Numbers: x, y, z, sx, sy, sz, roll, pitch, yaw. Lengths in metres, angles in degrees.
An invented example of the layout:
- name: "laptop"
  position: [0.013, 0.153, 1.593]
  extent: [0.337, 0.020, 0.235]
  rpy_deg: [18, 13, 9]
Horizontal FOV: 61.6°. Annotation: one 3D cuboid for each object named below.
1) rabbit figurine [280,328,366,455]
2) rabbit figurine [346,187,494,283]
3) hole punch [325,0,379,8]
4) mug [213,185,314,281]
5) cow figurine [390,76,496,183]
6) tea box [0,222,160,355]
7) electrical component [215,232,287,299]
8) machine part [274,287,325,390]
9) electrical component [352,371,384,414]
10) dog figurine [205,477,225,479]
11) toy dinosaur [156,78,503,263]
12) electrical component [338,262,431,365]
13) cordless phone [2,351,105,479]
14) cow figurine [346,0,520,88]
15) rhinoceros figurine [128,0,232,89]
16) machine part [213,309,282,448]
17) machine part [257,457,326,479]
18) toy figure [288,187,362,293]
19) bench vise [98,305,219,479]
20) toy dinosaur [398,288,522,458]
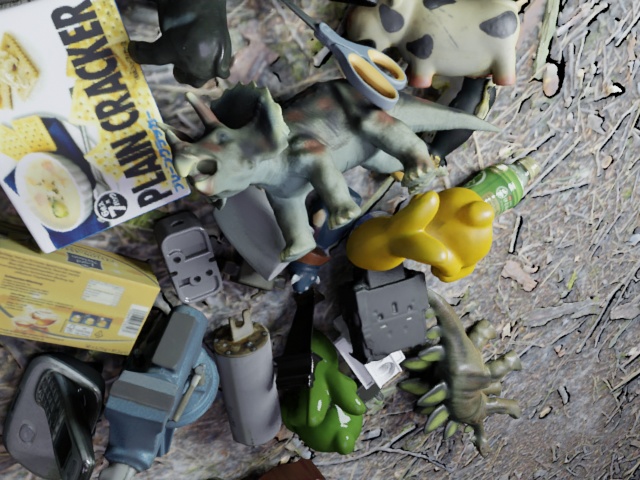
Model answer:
- name: "rabbit figurine"
  position: [-0.005, 0.216, 0.778]
  extent: [0.121, 0.159, 0.170]
  rpy_deg: [-16, 106, -9]
- name: "rabbit figurine"
  position: [0.120, 0.002, 0.666]
  extent: [0.173, 0.162, 0.121]
  rpy_deg: [-9, 87, -4]
- name: "hole punch"
  position: [-0.002, -0.287, 0.518]
  extent: [0.116, 0.142, 0.092]
  rpy_deg: [-9, 123, -48]
- name: "mug"
  position: [-0.067, -0.020, 0.644]
  extent: [0.107, 0.109, 0.081]
  rpy_deg: [43, 118, 2]
- name: "cow figurine"
  position: [0.161, -0.140, 0.699]
  extent: [0.068, 0.098, 0.167]
  rpy_deg: [27, 96, -37]
- name: "tea box"
  position: [-0.276, 0.057, 0.585]
  extent: [0.169, 0.068, 0.098]
  rpy_deg: [23, 102, -34]
- name: "electrical component"
  position: [-0.091, 0.035, 0.691]
  extent: [0.102, 0.045, 0.078]
  rpy_deg: [13, 79, -35]
- name: "machine part"
  position: [-0.025, 0.134, 0.729]
  extent: [0.039, 0.084, 0.139]
  rpy_deg: [30, 56, -29]
- name: "electrical component"
  position: [0.069, 0.252, 0.897]
  extent: [0.063, 0.021, 0.093]
  rpy_deg: [-40, 127, -4]
- name: "dog figurine"
  position: [-0.229, 0.397, 0.779]
  extent: [0.190, 0.121, 0.172]
  rpy_deg: [-42, 131, -21]
- name: "toy dinosaur"
  position: [0.016, -0.112, 0.584]
  extent: [0.405, 0.131, 0.192]
  rpy_deg: [-29, 86, -31]
- name: "electrical component"
  position: [0.089, 0.090, 0.740]
  extent: [0.115, 0.058, 0.134]
  rpy_deg: [-15, 101, -24]
- name: "cordless phone"
  position: [-0.286, 0.228, 0.596]
  extent: [0.088, 0.184, 0.146]
  rpy_deg: [18, 105, -38]
- name: "cow figurine"
  position: [0.127, -0.242, 0.610]
  extent: [0.195, 0.085, 0.127]
  rpy_deg: [2, 116, 3]
- name: "rhinoceros figurine"
  position: [-0.116, -0.234, 0.485]
  extent: [0.073, 0.112, 0.190]
  rpy_deg: [11, 74, -54]
- name: "machine part"
  position: [-0.099, 0.200, 0.748]
  extent: [0.079, 0.079, 0.242]
  rpy_deg: [-16, 122, -21]
- name: "machine part"
  position: [-0.065, 0.440, 0.876]
  extent: [0.179, 0.056, 0.179]
  rpy_deg: [-28, 137, -30]
- name: "toy figure"
  position: [0.000, -0.001, 0.712]
  extent: [0.064, 0.058, 0.154]
  rpy_deg: [23, 107, -29]
- name: "bench vise"
  position: [-0.191, 0.207, 0.647]
  extent: [0.129, 0.224, 0.240]
  rpy_deg: [8, 139, -10]
- name: "toy dinosaur"
  position: [0.240, 0.231, 0.931]
  extent: [0.199, 0.105, 0.470]
  rpy_deg: [-25, 119, -11]
